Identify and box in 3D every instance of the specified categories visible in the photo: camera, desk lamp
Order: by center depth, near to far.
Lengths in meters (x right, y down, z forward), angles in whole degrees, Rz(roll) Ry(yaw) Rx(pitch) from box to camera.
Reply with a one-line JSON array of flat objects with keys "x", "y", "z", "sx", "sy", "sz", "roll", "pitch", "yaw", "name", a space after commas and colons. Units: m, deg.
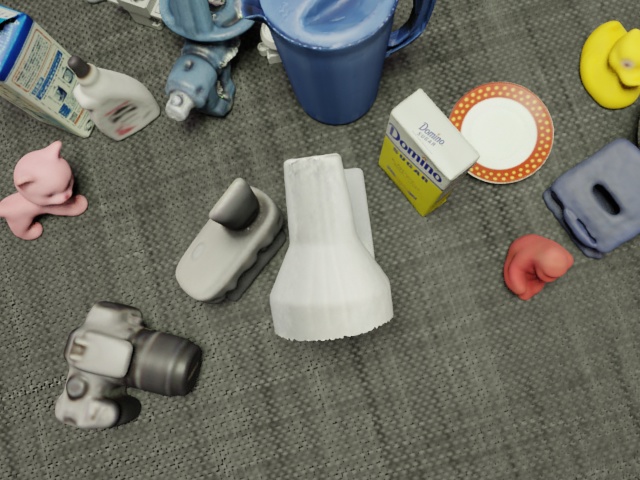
[{"x": 0.006, "y": 0.002, "z": 0.609, "sx": 0.118, "sy": 0.213, "sz": 0.203, "roll": -8, "pitch": 81, "yaw": 3, "name": "desk lamp"}, {"x": -0.217, "y": 0.152, "z": 0.659, "sx": 0.136, "sy": 0.101, "sz": 0.143, "roll": 13, "pitch": 83, "yaw": 5, "name": "camera"}]

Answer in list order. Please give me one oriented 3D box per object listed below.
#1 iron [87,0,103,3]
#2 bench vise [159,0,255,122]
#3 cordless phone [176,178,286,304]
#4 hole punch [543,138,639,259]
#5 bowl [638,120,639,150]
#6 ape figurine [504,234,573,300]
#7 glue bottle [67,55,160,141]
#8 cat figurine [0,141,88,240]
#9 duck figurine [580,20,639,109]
[{"x": -0.237, "y": -0.432, "z": 0.722, "sx": 0.118, "sy": 0.141, "sz": 0.258, "roll": 38, "pitch": 86, "yaw": 8, "name": "iron"}, {"x": -0.128, "y": -0.246, "z": 0.650, "sx": 0.121, "sy": 0.220, "sz": 0.207, "roll": -2, "pitch": 82, "yaw": 4, "name": "bench vise"}, {"x": -0.111, "y": -0.002, "z": 0.632, "sx": 0.094, "sy": 0.185, "sz": 0.148, "roll": 34, "pitch": 85, "yaw": 8, "name": "cordless phone"}, {"x": 0.330, "y": -0.045, "z": 0.658, "sx": 0.101, "sy": 0.091, "sz": 0.108, "roll": -34, "pitch": 81, "yaw": -2, "name": "hole punch"}, {"x": 0.445, "y": -0.118, "z": 0.670, "sx": 0.167, "sy": 0.075, "sz": 0.167, "roll": 0, "pitch": 82, "yaw": 4, "name": "bowl"}, {"x": 0.252, "y": 0.028, "z": 0.652, "sx": 0.077, "sy": 0.092, "sz": 0.076, "roll": -7, "pitch": 81, "yaw": 3, "name": "ape figurine"}, {"x": -0.249, "y": -0.171, "z": 0.670, "sx": 0.078, "sy": 0.173, "sz": 0.037, "roll": -37, "pitch": 81, "yaw": -2, "name": "glue bottle"}, {"x": -0.344, "y": -0.060, "z": 0.688, "sx": 0.128, "sy": 0.118, "sz": 0.067, "roll": -31, "pitch": 81, "yaw": -1, "name": "cat figurine"}, {"x": 0.362, "y": -0.219, "z": 0.683, "sx": 0.077, "sy": 0.086, "sz": 0.104, "roll": -9, "pitch": 81, "yaw": 2, "name": "duck figurine"}]
